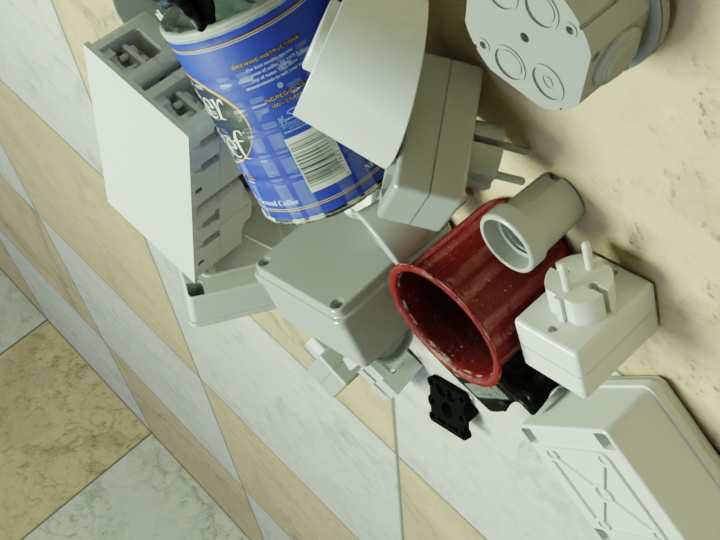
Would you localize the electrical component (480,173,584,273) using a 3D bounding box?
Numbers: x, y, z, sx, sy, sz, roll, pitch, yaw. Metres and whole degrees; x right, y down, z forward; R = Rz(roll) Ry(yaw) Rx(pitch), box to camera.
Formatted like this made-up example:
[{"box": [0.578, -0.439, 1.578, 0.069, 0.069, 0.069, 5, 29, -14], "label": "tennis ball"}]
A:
[{"box": [0.097, -0.027, 0.601, 0.040, 0.046, 0.040, 43, 159, 21], "label": "electrical component"}]

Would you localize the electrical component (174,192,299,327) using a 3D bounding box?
[{"box": [-0.103, -0.019, 0.906, 0.056, 0.109, 0.108, 96, 158, -60], "label": "electrical component"}]

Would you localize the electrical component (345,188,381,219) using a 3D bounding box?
[{"box": [0.021, -0.051, 0.729, 0.062, 0.048, 0.048, 23, 148, 35], "label": "electrical component"}]

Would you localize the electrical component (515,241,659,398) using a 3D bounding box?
[{"box": [0.123, 0.017, 0.595, 0.047, 0.066, 0.076, 32, 153, 42], "label": "electrical component"}]

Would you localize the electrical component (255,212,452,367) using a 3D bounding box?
[{"box": [0.000, 0.000, 0.766, 0.109, 0.109, 0.056, 28, 152, 47], "label": "electrical component"}]

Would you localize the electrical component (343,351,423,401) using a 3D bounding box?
[{"box": [0.019, 0.083, 0.966, 0.055, 0.048, 0.066, 43, 160, -2], "label": "electrical component"}]

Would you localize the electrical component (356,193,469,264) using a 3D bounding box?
[{"box": [0.036, -0.039, 0.682, 0.044, 0.065, 0.044, 51, 179, 1], "label": "electrical component"}]

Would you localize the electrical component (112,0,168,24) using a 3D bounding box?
[{"box": [-0.124, -0.178, 0.780, 0.099, 0.064, 0.099, 42, 159, 21], "label": "electrical component"}]

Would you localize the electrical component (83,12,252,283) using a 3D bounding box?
[{"box": [-0.138, -0.088, 0.798, 0.105, 0.060, 0.186, 41, 153, 17], "label": "electrical component"}]

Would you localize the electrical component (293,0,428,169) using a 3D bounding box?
[{"box": [0.005, -0.112, 0.577, 0.064, 0.099, 0.099, 24, 161, -7], "label": "electrical component"}]

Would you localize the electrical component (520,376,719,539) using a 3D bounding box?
[{"box": [0.174, 0.125, 0.691, 0.108, 0.056, 0.109, 53, 160, -8], "label": "electrical component"}]

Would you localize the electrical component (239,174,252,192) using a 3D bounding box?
[{"box": [-0.074, -0.103, 0.821, 0.061, 0.061, 0.096, 57, 153, -14], "label": "electrical component"}]

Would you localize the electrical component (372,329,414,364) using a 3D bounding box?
[{"box": [0.008, 0.045, 0.899, 0.057, 0.058, 0.078, 23, 129, 50], "label": "electrical component"}]

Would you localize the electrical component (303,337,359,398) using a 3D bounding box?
[{"box": [-0.029, 0.077, 1.052, 0.076, 0.047, 0.065, 47, 159, 4], "label": "electrical component"}]

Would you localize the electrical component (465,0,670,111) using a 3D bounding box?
[{"box": [0.088, -0.113, 0.463, 0.080, 0.051, 0.080, 42, 159, 21], "label": "electrical component"}]

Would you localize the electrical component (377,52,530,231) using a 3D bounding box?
[{"box": [0.057, -0.066, 0.594, 0.076, 0.083, 0.047, 13, 160, -7], "label": "electrical component"}]
